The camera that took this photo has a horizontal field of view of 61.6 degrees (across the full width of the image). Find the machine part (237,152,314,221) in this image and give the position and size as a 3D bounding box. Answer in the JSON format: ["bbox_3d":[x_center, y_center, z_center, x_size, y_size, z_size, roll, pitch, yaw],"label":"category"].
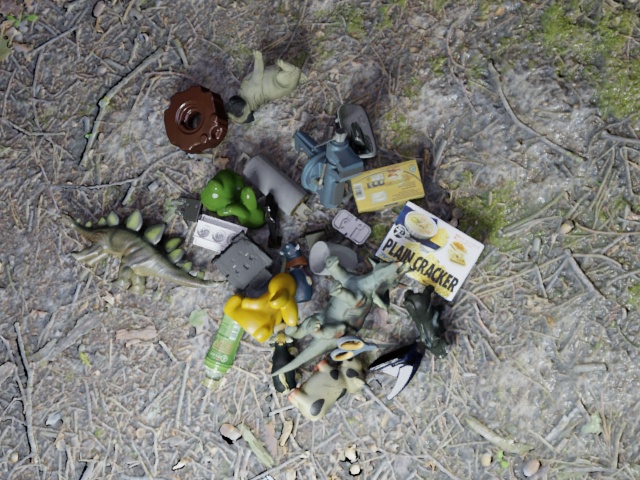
[{"bbox_3d":[-0.112,-0.141,1.367,0.243,0.079,0.079,42,89,9],"label":"machine part"}]

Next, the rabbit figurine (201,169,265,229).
[{"bbox_3d":[-0.201,-0.098,1.347,0.170,0.159,0.121,39,79,-7],"label":"rabbit figurine"}]

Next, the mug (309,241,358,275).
[{"bbox_3d":[0.033,0.055,1.326,0.107,0.109,0.081,8,56,-33],"label":"mug"}]

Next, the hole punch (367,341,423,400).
[{"bbox_3d":[0.190,0.306,1.263,0.116,0.142,0.092,-32,79,22],"label":"hole punch"}]

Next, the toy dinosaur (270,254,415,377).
[{"bbox_3d":[0.054,0.176,1.264,0.192,0.131,0.404,28,106,-31],"label":"toy dinosaur"}]

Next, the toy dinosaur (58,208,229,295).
[{"bbox_3d":[-0.456,0.037,1.368,0.472,0.105,0.198,30,84,3],"label":"toy dinosaur"}]

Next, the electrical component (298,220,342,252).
[{"bbox_3d":[-0.004,-0.003,1.361,0.102,0.045,0.078,-19,111,5],"label":"electrical component"}]

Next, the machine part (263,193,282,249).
[{"bbox_3d":[-0.119,-0.043,1.337,0.039,0.084,0.138,-6,125,-2],"label":"machine part"}]

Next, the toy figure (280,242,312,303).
[{"bbox_3d":[-0.058,0.080,1.349,0.064,0.057,0.154,-12,78,-2],"label":"toy figure"}]

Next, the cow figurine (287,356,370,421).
[{"bbox_3d":[0.030,0.346,1.274,0.127,0.085,0.195,47,61,7],"label":"cow figurine"}]

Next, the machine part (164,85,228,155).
[{"bbox_3d":[-0.325,-0.312,1.395,0.180,0.056,0.179,-1,87,22],"label":"machine part"}]

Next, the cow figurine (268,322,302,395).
[{"bbox_3d":[-0.092,0.286,1.307,0.068,0.098,0.167,-8,87,6],"label":"cow figurine"}]

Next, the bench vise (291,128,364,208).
[{"bbox_3d":[0.001,-0.202,1.319,0.129,0.223,0.241,-29,54,-19],"label":"bench vise"}]

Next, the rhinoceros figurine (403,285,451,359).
[{"bbox_3d":[0.259,0.196,1.270,0.073,0.112,0.190,-17,117,24],"label":"rhinoceros figurine"}]

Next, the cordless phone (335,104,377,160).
[{"bbox_3d":[0.081,-0.276,1.311,0.089,0.184,0.146,-15,83,8],"label":"cordless phone"}]

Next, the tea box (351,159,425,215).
[{"bbox_3d":[0.168,-0.131,1.345,0.170,0.068,0.098,-12,83,3],"label":"tea box"}]

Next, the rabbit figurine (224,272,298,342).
[{"bbox_3d":[-0.118,0.146,1.257,0.173,0.162,0.121,-48,114,-19],"label":"rabbit figurine"}]

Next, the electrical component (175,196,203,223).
[{"bbox_3d":[-0.332,-0.080,1.408,0.094,0.021,0.063,13,84,7],"label":"electrical component"}]

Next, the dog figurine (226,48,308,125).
[{"bbox_3d":[-0.140,-0.375,1.396,0.172,0.121,0.190,22,100,10],"label":"dog figurine"}]

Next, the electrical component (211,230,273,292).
[{"bbox_3d":[-0.181,0.058,1.310,0.134,0.058,0.115,44,92,-11],"label":"electrical component"}]
